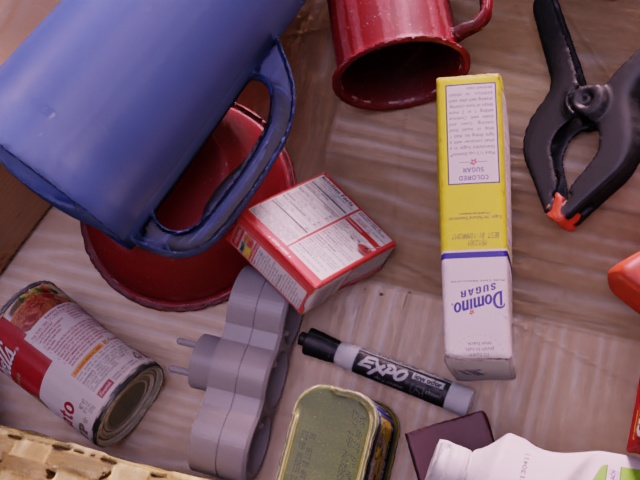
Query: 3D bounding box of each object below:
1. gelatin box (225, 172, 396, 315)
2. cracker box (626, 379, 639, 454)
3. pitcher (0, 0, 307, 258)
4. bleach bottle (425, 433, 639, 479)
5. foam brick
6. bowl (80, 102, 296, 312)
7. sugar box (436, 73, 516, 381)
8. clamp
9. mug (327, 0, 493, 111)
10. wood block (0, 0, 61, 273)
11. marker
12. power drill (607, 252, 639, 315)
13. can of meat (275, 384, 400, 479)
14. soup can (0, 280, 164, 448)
[{"bbox_3d":[-0.004,0.001,0.696,0.073,0.089,0.030,44,132,18],"label":"gelatin box"},{"bbox_3d":[0.288,0.057,0.571,0.214,0.072,0.164,12,81,4],"label":"cracker box"},{"bbox_3d":[-0.091,-0.117,0.666,0.242,0.149,0.145,-52,42,-8],"label":"pitcher"},{"bbox_3d":[0.182,0.160,0.585,0.251,0.068,0.102,19,42,7],"label":"bleach bottle"},{"bbox_3d":[0.088,0.149,0.650,0.051,0.053,0.078,-18,72,7],"label":"foam brick"},{"bbox_3d":[-0.100,-0.034,0.736,0.162,0.055,0.162,-3,75,11],"label":"bowl"},{"bbox_3d":[0.097,-0.004,0.668,0.048,0.093,0.176,-1,75,12],"label":"sugar box"},{"bbox_3d":[0.172,-0.094,0.702,0.120,0.039,0.171,22,85,42],"label":"clamp"},{"bbox_3d":[0.059,-0.148,0.713,0.117,0.093,0.081,-19,66,25],"label":"mug"},{"bbox_3d":[-0.224,-0.081,0.755,0.090,0.090,0.206,34,85,18],"label":"wood block"},{"bbox_3d":[0.041,0.085,0.695,0.121,0.020,0.020,20,80,16],"label":"marker"},{"bbox_3d":[0.266,-0.022,0.657,0.184,0.057,0.187,42,87,18],"label":"power drill"},{"bbox_3d":[0.009,0.142,0.652,0.057,0.084,0.102,11,78,14],"label":"can of meat"},{"bbox_3d":[-0.163,0.082,0.712,0.102,0.068,0.068,34,84,17],"label":"soup can"}]
